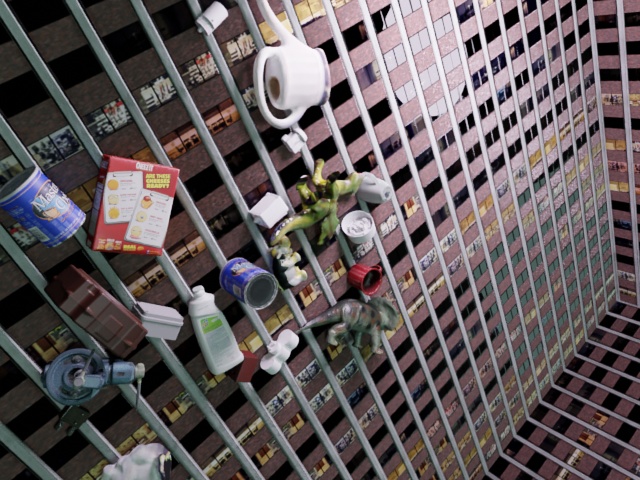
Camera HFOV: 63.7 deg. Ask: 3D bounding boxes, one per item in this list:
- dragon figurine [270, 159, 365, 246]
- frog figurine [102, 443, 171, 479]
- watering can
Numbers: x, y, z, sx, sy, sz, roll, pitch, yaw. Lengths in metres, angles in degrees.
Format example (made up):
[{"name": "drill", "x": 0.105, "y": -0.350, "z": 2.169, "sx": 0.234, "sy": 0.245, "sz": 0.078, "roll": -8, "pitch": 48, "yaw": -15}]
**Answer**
[{"name": "dragon figurine", "x": 0.005, "y": -0.076, "z": 1.503, "sx": 0.417, "sy": 0.123, "sz": 0.237, "roll": -52, "pitch": 142, "yaw": -25}, {"name": "frog figurine", "x": -0.473, "y": 0.599, "z": 1.336, "sx": 0.159, "sy": 0.125, "sz": 0.135, "roll": -2, "pitch": 117, "yaw": -1}, {"name": "watering can", "x": -0.076, "y": -0.468, "z": 1.349, "sx": 0.226, "sy": 0.104, "sz": 0.343, "roll": -14, "pitch": 110, "yaw": -36}]
